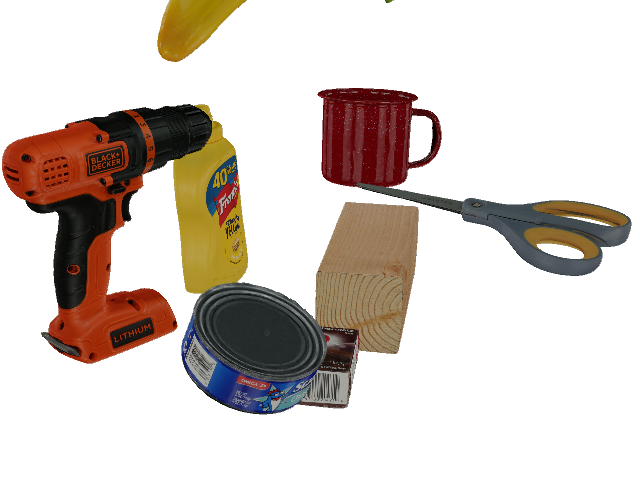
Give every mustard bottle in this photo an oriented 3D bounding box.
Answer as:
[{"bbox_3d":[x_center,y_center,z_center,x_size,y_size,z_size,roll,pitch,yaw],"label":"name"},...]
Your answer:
[{"bbox_3d":[-0.116,-0.047,1.107,0.058,0.192,0.096,6,26,21],"label":"mustard bottle"}]

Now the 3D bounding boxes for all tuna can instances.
[{"bbox_3d":[-0.042,0.066,0.658,0.086,0.034,0.086,17,32,-11],"label":"tuna can"}]

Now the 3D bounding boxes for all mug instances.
[{"bbox_3d":[0.055,-0.096,0.999,0.117,0.081,0.093,1,15,-2],"label":"mug"}]

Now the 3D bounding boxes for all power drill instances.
[{"bbox_3d":[-0.158,-0.010,0.849,0.184,0.188,0.057,-20,27,-40],"label":"power drill"}]

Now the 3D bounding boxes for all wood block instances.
[{"bbox_3d":[0.055,0.036,1.188,0.091,0.090,0.206,5,23,8],"label":"wood block"}]

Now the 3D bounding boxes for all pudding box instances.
[{"bbox_3d":[-0.026,0.103,0.912,0.113,0.039,0.090,6,20,5],"label":"pudding box"}]

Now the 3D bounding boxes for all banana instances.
[{"bbox_3d":[-0.031,-0.172,0.694,0.197,0.069,0.037,-24,-10,-33],"label":"banana"}]

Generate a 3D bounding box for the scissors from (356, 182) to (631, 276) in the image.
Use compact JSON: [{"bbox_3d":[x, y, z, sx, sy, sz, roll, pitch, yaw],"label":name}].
[{"bbox_3d":[0.116,-0.011,0.755,0.202,0.016,0.096,6,30,12],"label":"scissors"}]
